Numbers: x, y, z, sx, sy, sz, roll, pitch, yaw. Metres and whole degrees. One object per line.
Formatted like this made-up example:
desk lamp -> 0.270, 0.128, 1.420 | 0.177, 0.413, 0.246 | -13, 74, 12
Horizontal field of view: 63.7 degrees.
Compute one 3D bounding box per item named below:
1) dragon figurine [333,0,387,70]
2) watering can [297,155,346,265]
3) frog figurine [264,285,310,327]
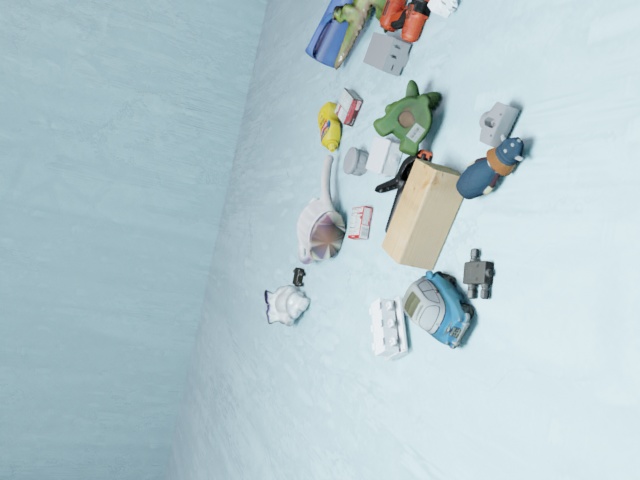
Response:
dragon figurine -> 0.148, -0.705, 1.588 | 0.247, 0.122, 0.403 | -129, 46, -53
watering can -> 0.005, -0.079, 1.563 | 0.227, 0.104, 0.345 | 41, 116, 64
frog figurine -> -0.093, 0.210, 1.685 | 0.158, 0.120, 0.141 | -16, 47, 24
